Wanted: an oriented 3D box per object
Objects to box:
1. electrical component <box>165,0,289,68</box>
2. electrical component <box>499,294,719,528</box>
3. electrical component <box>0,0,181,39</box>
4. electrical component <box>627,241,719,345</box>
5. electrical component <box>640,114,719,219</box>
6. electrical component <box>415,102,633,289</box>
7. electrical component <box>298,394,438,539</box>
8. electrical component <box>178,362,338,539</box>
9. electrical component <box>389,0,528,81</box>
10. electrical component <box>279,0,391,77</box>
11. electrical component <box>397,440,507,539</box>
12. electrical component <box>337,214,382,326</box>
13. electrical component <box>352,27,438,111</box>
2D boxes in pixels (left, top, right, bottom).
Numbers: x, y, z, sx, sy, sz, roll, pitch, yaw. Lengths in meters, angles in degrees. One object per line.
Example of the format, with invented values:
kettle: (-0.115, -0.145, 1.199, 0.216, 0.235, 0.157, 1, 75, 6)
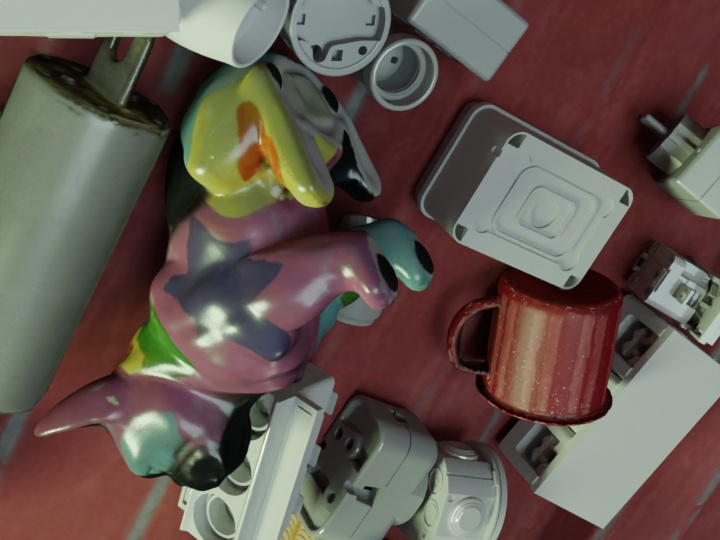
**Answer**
electrical component: (-0.067, -0.141, 0.522, 0.079, 0.077, 0.043, -40, 160, -49)
electrical component: (0.185, 0.102, 0.789, 0.089, 0.061, 0.150, 32, 101, -36)
electrical component: (-0.124, -0.174, 0.447, 0.089, 0.062, 0.150, -3, 100, -14)
electrical component: (0.226, 0.014, 0.754, 0.064, 0.081, 0.042, 30, 102, -13)
electrical component: (0.212, -0.075, 0.697, 0.076, 0.083, 0.047, 40, 98, 2)
electrical component: (0.100, -0.046, 0.663, 0.113, 0.057, 0.078, 21, 107, -34)
electrical component: (0.006, 0.139, 0.728, 0.059, 0.053, 0.095, 24, 106, -34)
electrical component: (-0.062, 0.114, 0.670, 0.063, 0.079, 0.121, -16, 129, -53)
electrical component: (0.061, -0.157, 0.586, 0.066, 0.047, 0.076, 29, 103, -35)
electrical component: (-0.018, -0.135, 0.560, 0.055, 0.047, 0.055, -12, 122, -20)
electrical component: (0.063, 0.158, 0.752, 0.051, 0.080, 0.080, 12, 112, -26)
electrical component: (0.000, 0.000, 0.650, 0.045, 0.045, 0.055, 11, 113, -30)
electrical component: (0.015, -0.114, 0.590, 0.040, 0.046, 0.040, -12, 122, -20)
